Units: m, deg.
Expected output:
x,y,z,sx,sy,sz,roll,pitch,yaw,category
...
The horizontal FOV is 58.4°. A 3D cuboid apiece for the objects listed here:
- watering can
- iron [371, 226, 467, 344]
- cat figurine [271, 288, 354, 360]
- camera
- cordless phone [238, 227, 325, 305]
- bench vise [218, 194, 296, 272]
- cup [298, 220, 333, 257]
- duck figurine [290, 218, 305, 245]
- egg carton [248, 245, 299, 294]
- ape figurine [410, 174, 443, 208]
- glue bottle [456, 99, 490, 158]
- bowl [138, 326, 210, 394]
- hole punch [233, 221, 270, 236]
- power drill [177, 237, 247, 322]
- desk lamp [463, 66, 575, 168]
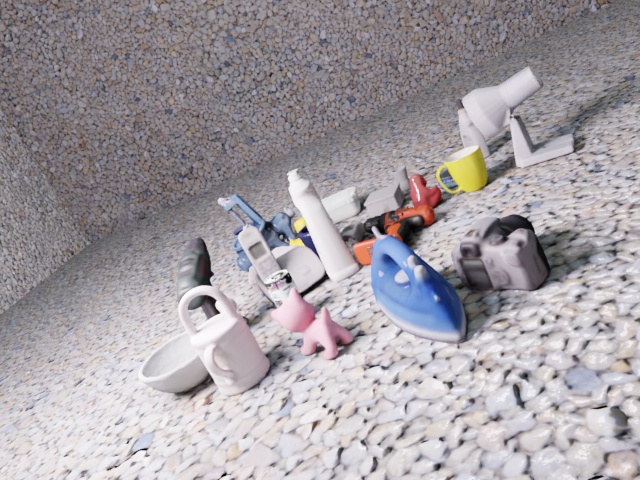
x,y,z,sx,sy,sz,roll,pitch,yaw,category
-0.177,0.165,1.011,0.101,0.194,0.172,-30,17,-9,watering can
0.149,0.060,0.927,0.119,0.142,0.258,-29,17,-6,iron
-0.020,0.138,0.989,0.127,0.118,0.067,-6,26,48,cat figurine
0.302,0.006,0.931,0.137,0.101,0.142,-38,20,-31,camera
-0.087,0.038,1.264,0.148,0.185,0.094,-33,18,-20,cordless phone
-0.180,-0.048,1.592,0.121,0.220,0.208,-5,27,50,bench vise
0.013,0.005,1.369,0.092,0.095,0.117,-35,19,-26,cup
-0.039,-0.016,1.522,0.104,0.086,0.077,-23,18,12,duck figurine
-0.101,0.069,1.392,0.107,0.069,0.151,-6,27,49,egg carton
0.247,-0.119,1.390,0.076,0.092,0.077,-36,19,-27,ape figurine
0.405,-0.303,1.556,0.037,0.173,0.078,-30,18,-10,glue bottle
-0.259,0.243,1.109,0.167,0.075,0.167,-24,17,8,bowl
-0.199,-0.024,1.770,0.108,0.091,0.101,-20,18,21,hole punch
-0.236,0.115,1.217,0.075,0.209,0.229,-25,17,5,power drill
0.464,-0.284,1.346,0.202,0.214,0.118,-17,20,30,desk lamp
